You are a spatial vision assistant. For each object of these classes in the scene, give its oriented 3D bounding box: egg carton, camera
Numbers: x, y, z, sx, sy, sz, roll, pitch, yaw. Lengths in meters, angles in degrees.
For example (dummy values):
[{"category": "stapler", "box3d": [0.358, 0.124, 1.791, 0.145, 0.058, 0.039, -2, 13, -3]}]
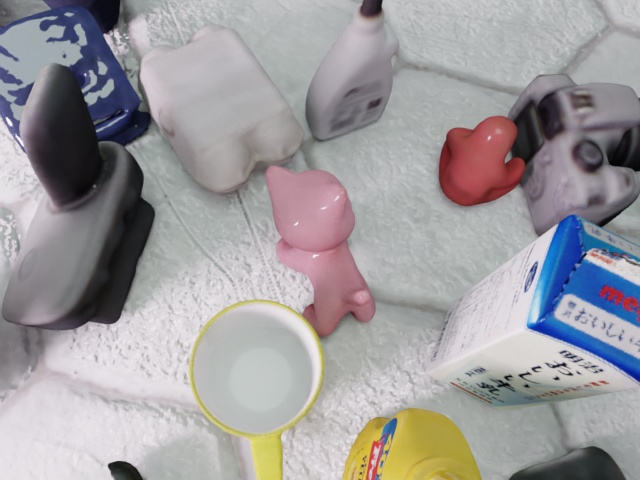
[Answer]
[{"category": "egg carton", "box3d": [-0.090, -0.116, 0.502, 0.107, 0.069, 0.150, -31, 76, -17]}, {"category": "camera", "box3d": [0.259, -0.084, 0.520, 0.137, 0.101, 0.143, -4, 70, -9]}]

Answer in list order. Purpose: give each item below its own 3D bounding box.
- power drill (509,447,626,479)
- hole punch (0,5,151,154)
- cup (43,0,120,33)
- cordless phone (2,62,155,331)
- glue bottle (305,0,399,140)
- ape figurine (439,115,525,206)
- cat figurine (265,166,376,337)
[{"category": "power drill", "box3d": [0.214, 0.174, 0.359, 0.230, 0.208, 0.075, -15, 72, -13]}, {"category": "hole punch", "box3d": [-0.212, -0.124, 0.477, 0.109, 0.091, 0.101, -32, 77, -17]}, {"category": "cup", "box3d": [-0.229, -0.235, 0.515, 0.118, 0.095, 0.092, 16, 68, -1]}, {"category": "cordless phone", "box3d": [-0.182, -0.021, 0.392, 0.094, 0.185, 0.147, 9, 68, -4]}, {"category": "glue bottle", "box3d": [0.032, -0.149, 0.475, 0.078, 0.173, 0.037, -22, 73, -15]}, {"category": "ape figurine", "box3d": [0.145, -0.076, 0.507, 0.076, 0.092, 0.077, -39, 78, -19]}, {"category": "cat figurine", "box3d": [0.004, 0.002, 0.444, 0.067, 0.117, 0.127, -22, 74, -15]}]
